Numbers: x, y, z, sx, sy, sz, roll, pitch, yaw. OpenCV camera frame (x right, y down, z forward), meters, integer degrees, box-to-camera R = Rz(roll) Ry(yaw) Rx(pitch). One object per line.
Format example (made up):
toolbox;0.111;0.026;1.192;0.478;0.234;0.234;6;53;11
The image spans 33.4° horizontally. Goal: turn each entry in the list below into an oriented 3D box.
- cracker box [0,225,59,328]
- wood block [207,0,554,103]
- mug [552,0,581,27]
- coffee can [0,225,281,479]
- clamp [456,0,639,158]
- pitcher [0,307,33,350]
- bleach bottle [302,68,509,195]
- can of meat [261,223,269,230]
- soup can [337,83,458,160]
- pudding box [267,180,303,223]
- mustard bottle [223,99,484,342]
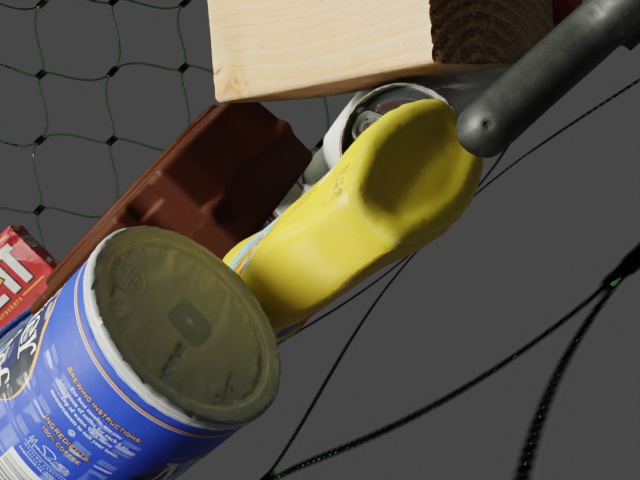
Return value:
cracker box;-0.294;0.116;1.083;0.164;0.213;0.072;-44;4;-4
wood block;0.026;-0.135;0.618;0.090;0.091;0.207;-8;5;-35
mug;0.154;-0.174;0.657;0.093;0.081;0.117;-39;7;46
coffee can;-0.101;0.075;0.497;0.140;0.103;0.102;-41;5;29
clamp;0.128;-0.099;0.470;0.172;0.039;0.120;-45;3;33
pitcher;-0.211;0.101;0.984;0.242;0.149;0.145;-42;2;-11
bleach bottle;0.050;-0.081;0.770;0.102;0.068;0.251;-22;-11;-37
can of meat;-0.083;0.022;1.102;0.084;0.057;0.102;-46;4;6
soup can;0.044;-0.055;0.622;0.068;0.068;0.102;-44;4;3
pudding box;-0.039;-0.041;0.929;0.039;0.113;0.090;-41;4;-5
mustard bottle;-0.003;0.006;0.544;0.192;0.058;0.096;-38;8;49
